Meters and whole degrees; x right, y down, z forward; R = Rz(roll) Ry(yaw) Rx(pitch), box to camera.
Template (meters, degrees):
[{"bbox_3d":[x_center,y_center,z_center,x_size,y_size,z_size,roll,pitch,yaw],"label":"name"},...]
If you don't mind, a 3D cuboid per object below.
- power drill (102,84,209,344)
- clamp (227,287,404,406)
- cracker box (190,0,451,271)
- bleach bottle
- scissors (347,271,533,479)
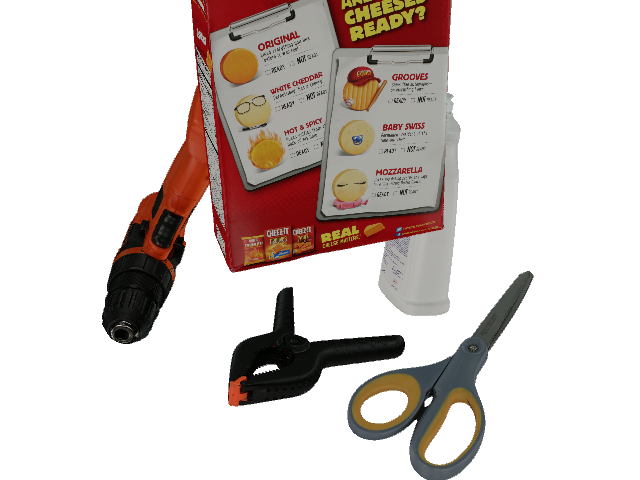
[{"bbox_3d":[-0.115,-0.028,0.855,0.057,0.188,0.184,26,32,-15],"label":"power drill"},{"bbox_3d":[-0.018,0.120,1.119,0.165,0.036,0.209,18,29,23],"label":"clamp"},{"bbox_3d":[0.001,-0.097,0.730,0.164,0.214,0.072,-11,32,-14],"label":"cracker box"},{"bbox_3d":[0.124,-0.046,1.240,0.068,0.251,0.103,-1,22,-22],"label":"bleach bottle"},{"bbox_3d":[0.081,0.077,0.714,0.096,0.016,0.201,9,40,14],"label":"scissors"}]
